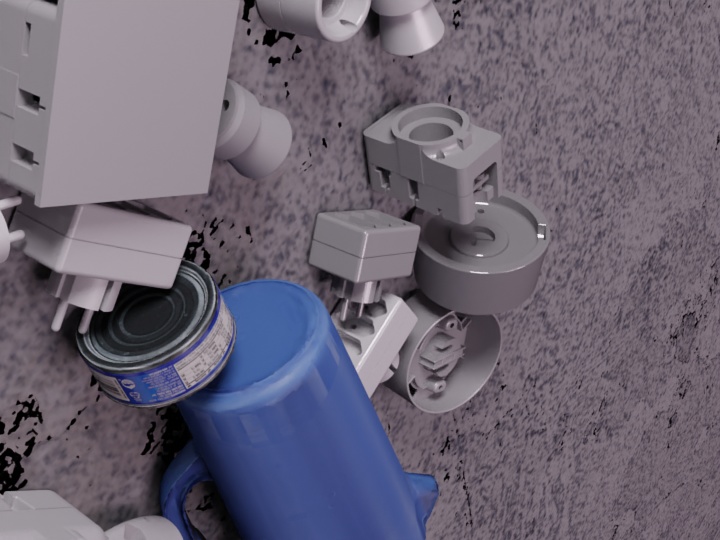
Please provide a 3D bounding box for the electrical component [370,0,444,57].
[{"bbox_3d":[0.029,-0.176,0.710,0.045,0.045,0.055,-48,142,-24],"label":"electrical component"}]

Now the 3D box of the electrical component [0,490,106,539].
[{"bbox_3d":[-0.194,0.161,0.603,0.095,0.059,0.053,15,98,-56],"label":"electrical component"}]

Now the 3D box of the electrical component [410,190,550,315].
[{"bbox_3d":[0.092,-0.011,0.848,0.108,0.108,0.060,-38,144,-35],"label":"electrical component"}]

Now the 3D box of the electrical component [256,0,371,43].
[{"bbox_3d":[-0.026,-0.165,0.639,0.055,0.047,0.055,-32,134,-40],"label":"electrical component"}]

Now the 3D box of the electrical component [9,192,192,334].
[{"bbox_3d":[-0.145,-0.001,0.578,0.083,0.047,0.075,12,100,-56],"label":"electrical component"}]

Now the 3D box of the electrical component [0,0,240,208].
[{"bbox_3d":[-0.118,-0.132,0.522,0.105,0.060,0.186,-11,119,-51],"label":"electrical component"}]

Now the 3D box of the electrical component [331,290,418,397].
[{"bbox_3d":[0.006,0.064,0.826,0.083,0.047,0.075,-57,146,-12],"label":"electrical component"}]

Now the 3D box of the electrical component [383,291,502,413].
[{"bbox_3d":[0.064,0.067,0.892,0.099,0.064,0.099,-32,134,-40],"label":"electrical component"}]

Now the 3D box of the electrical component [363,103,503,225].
[{"bbox_3d":[0.052,-0.080,0.760,0.050,0.089,0.055,-40,139,-33],"label":"electrical component"}]

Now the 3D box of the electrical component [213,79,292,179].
[{"bbox_3d":[-0.073,-0.083,0.629,0.055,0.045,0.045,28,87,-56],"label":"electrical component"}]

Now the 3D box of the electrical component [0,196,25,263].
[{"bbox_3d":[-0.193,-0.014,0.507,0.079,0.044,0.077,-26,130,-44],"label":"electrical component"}]

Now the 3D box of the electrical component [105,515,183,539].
[{"bbox_3d":[-0.140,0.201,0.677,0.043,0.079,0.077,-42,166,24],"label":"electrical component"}]

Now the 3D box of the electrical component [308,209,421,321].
[{"bbox_3d":[0.000,0.000,0.776,0.066,0.047,0.076,-8,114,-51],"label":"electrical component"}]
